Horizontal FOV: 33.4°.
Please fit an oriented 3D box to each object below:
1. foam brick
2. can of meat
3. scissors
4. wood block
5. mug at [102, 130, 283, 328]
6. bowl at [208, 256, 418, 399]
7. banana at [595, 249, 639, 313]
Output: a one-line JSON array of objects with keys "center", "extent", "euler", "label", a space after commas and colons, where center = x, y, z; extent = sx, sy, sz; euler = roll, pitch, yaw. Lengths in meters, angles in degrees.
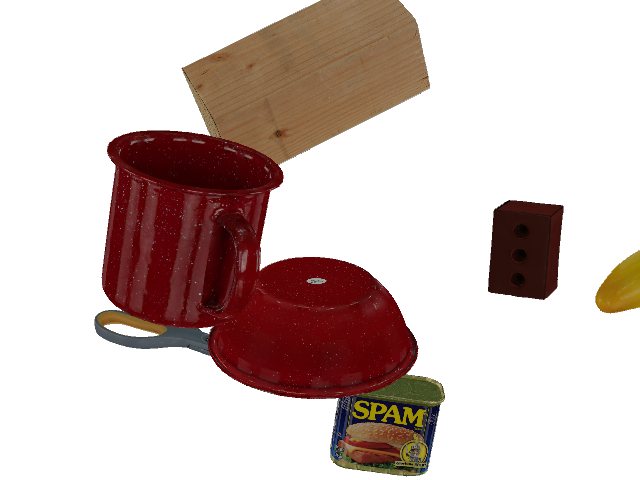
[{"center": [0.182, 0.008, 0.944], "extent": [0.053, 0.078, 0.051], "euler": [7, 16, 23], "label": "foam brick"}, {"center": [0.062, 0.177, 1.034], "extent": [0.102, 0.084, 0.057], "euler": [8, 17, -1], "label": "can of meat"}, {"center": [-0.105, 0.084, 0.981], "extent": [0.202, 0.016, 0.096], "euler": [9, 29, 4], "label": "scissors"}, {"center": [-0.012, -0.153, 1.010], "extent": [0.206, 0.090, 0.091], "euler": [-27, -41, -6], "label": "wood block"}, {"center": [-0.066, -0.001, 0.563], "extent": [0.093, 0.081, 0.117], "euler": [-5, 27, -36], "label": "mug"}, {"center": [-0.004, 0.055, 0.808], "extent": [0.162, 0.055, 0.162], "euler": [2, 23, -1], "label": "bowl"}, {"center": [0.283, 0.017, 0.739], "extent": [0.198, 0.037, 0.069], "euler": [-3, 34, 0], "label": "banana"}]
